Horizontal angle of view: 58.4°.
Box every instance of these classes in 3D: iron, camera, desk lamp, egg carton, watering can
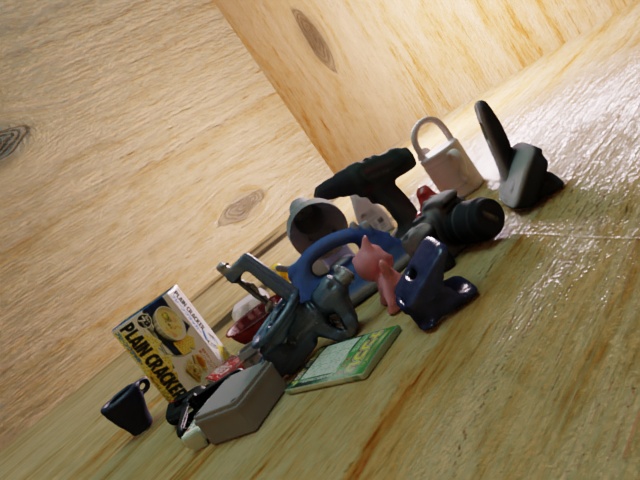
[{"bbox_3d":[0.047,0.042,1.094,0.258,0.141,0.118,-36,8,-1],"label":"iron"},{"bbox_3d":[0.218,-0.026,0.929,0.143,0.101,0.136,-39,9,-23],"label":"camera"},{"bbox_3d":[0.011,0.004,1.201,0.118,0.213,0.203,-36,8,-2],"label":"desk lamp"},{"bbox_3d":[-0.167,0.178,1.444,0.107,0.069,0.150,-36,8,-3],"label":"egg carton"},{"bbox_3d":[0.272,-0.186,1.295,0.101,0.194,0.172,-40,10,-29],"label":"watering can"}]

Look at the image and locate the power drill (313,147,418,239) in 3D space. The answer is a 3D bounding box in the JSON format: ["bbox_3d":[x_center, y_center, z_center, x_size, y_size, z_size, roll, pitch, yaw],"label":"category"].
[{"bbox_3d":[0.131,-0.088,1.258,0.229,0.208,0.075,-35,9,3],"label":"power drill"}]

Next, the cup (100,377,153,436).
[{"bbox_3d":[-0.397,0.364,1.236,0.091,0.095,0.118,-26,13,48],"label":"cup"}]

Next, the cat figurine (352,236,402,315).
[{"bbox_3d":[0.098,0.049,0.933,0.067,0.118,0.127,-36,8,-4],"label":"cat figurine"}]

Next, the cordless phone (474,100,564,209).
[{"bbox_3d":[0.309,-0.148,0.954,0.094,0.185,0.147,-34,9,9],"label":"cordless phone"}]

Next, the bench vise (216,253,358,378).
[{"bbox_3d":[-0.054,0.092,0.942,0.207,0.220,0.121,-37,9,-13],"label":"bench vise"}]

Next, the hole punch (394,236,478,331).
[{"bbox_3d":[0.145,0.057,0.786,0.101,0.091,0.108,-35,8,1],"label":"hole punch"}]

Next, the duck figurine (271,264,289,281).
[{"bbox_3d":[-0.104,0.103,1.556,0.078,0.086,0.104,-39,9,-20],"label":"duck figurine"}]

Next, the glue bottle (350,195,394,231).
[{"bbox_3d":[0.110,-0.084,1.443,0.078,0.173,0.037,-33,9,16],"label":"glue bottle"}]

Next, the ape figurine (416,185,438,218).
[{"bbox_3d":[0.228,-0.071,1.177,0.077,0.092,0.076,-28,11,42],"label":"ape figurine"}]

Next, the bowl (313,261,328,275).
[{"bbox_3d":[0.009,0.055,1.415,0.167,0.075,0.167,-35,8,6],"label":"bowl"}]
